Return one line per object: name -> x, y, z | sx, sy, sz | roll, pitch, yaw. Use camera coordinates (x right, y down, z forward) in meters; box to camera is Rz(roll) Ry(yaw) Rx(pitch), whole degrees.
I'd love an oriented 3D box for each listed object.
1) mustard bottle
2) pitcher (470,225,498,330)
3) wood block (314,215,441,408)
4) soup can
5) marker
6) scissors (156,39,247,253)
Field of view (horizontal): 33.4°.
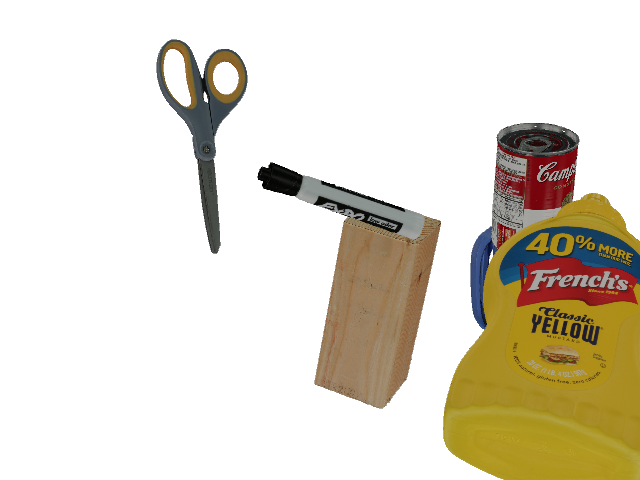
mustard bottle -> 0.131, 0.040, 0.561 | 0.096, 0.058, 0.191 | 10, 43, 16
pitcher -> 0.277, 0.077, 1.392 | 0.149, 0.243, 0.144 | 5, 20, 16
wood block -> 0.064, 0.072, 1.214 | 0.090, 0.206, 0.090 | 18, 24, 18
soup can -> 0.182, -0.041, 0.915 | 0.068, 0.102, 0.068 | -1, 27, 0
marker -> 0.014, -0.027, 0.731 | 0.121, 0.020, 0.020 | 18, -6, -17
scissors -> -0.093, -0.096, 0.999 | 0.096, 0.202, 0.016 | -20, -2, -26
